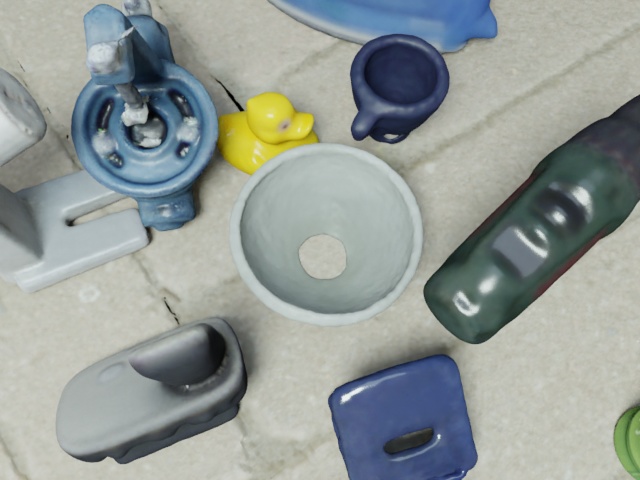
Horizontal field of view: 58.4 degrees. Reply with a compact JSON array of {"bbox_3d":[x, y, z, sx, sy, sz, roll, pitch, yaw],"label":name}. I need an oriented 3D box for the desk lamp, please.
[{"bbox_3d":[-0.267,-0.038,0.444,0.203,0.213,0.118,-23,72,-11],"label":"desk lamp"}]

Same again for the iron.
[{"bbox_3d":[0.068,-0.286,0.591,0.258,0.141,0.118,6,69,0],"label":"iron"}]

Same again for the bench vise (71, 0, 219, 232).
[{"bbox_3d":[-0.165,-0.132,0.480,0.121,0.220,0.207,-26,72,-12],"label":"bench vise"}]

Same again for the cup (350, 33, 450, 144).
[{"bbox_3d":[0.064,-0.126,0.555,0.091,0.095,0.118,33,71,10],"label":"cup"}]

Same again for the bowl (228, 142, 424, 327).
[{"bbox_3d":[0.005,0.002,0.515,0.167,0.075,0.167,1,69,-2],"label":"bowl"}]

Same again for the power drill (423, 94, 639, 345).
[{"bbox_3d":[0.166,-0.003,0.452,0.230,0.208,0.075,-41,76,-16],"label":"power drill"}]

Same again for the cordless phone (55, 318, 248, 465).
[{"bbox_3d":[-0.130,0.100,0.413,0.148,0.185,0.094,-24,72,-11],"label":"cordless phone"}]

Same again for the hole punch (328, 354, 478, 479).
[{"bbox_3d":[0.068,0.150,0.453,0.109,0.091,0.101,-16,71,-8],"label":"hole punch"}]

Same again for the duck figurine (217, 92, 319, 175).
[{"bbox_3d":[-0.051,-0.108,0.548,0.104,0.086,0.077,10,69,1],"label":"duck figurine"}]
